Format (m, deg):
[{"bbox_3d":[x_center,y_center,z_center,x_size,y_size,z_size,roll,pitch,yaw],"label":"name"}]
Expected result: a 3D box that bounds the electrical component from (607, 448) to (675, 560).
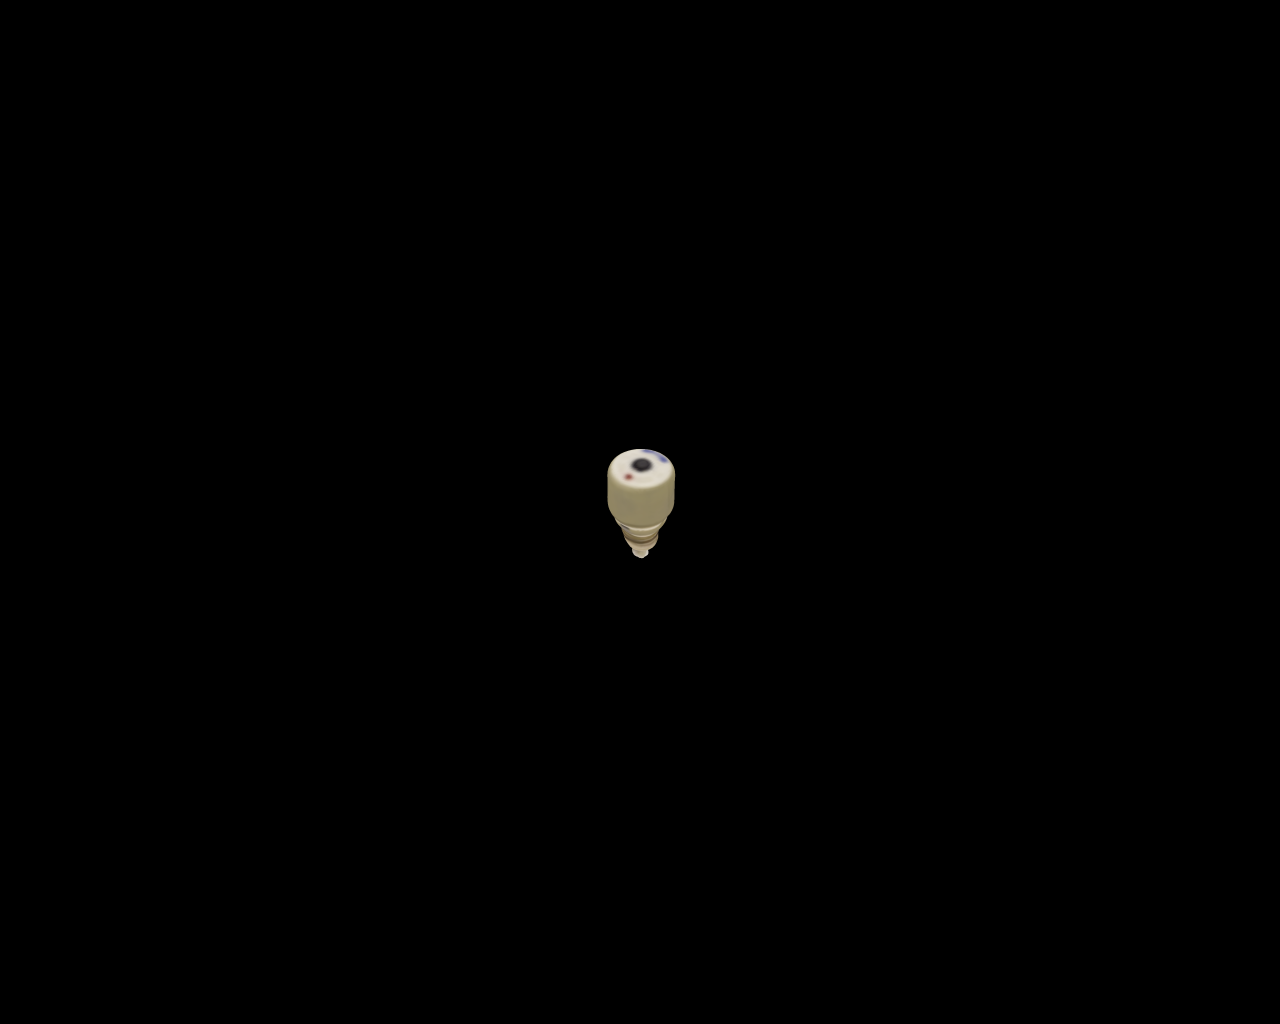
[{"bbox_3d":[0.001,-0.003,0.650,0.040,0.078,0.040,0,43,0],"label":"electrical component"}]
